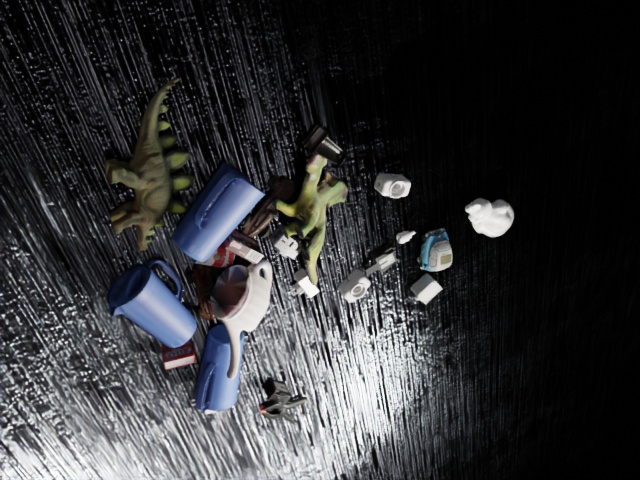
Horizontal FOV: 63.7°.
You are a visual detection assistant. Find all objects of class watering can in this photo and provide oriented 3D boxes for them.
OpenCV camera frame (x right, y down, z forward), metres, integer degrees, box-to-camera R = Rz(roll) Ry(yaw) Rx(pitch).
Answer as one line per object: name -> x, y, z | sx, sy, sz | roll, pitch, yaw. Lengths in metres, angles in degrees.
watering can -> -0.223, 0.208, 1.436 | 0.221, 0.104, 0.352 | 48, 57, -60

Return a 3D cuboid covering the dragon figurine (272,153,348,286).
dragon figurine -> 0.004, -0.073, 1.451 | 0.246, 0.123, 0.401 | -43, 141, -24

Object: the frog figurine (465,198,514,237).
frog figurine -> 0.566, -0.084, 1.719 | 0.136, 0.125, 0.158 | -37, 141, 23
